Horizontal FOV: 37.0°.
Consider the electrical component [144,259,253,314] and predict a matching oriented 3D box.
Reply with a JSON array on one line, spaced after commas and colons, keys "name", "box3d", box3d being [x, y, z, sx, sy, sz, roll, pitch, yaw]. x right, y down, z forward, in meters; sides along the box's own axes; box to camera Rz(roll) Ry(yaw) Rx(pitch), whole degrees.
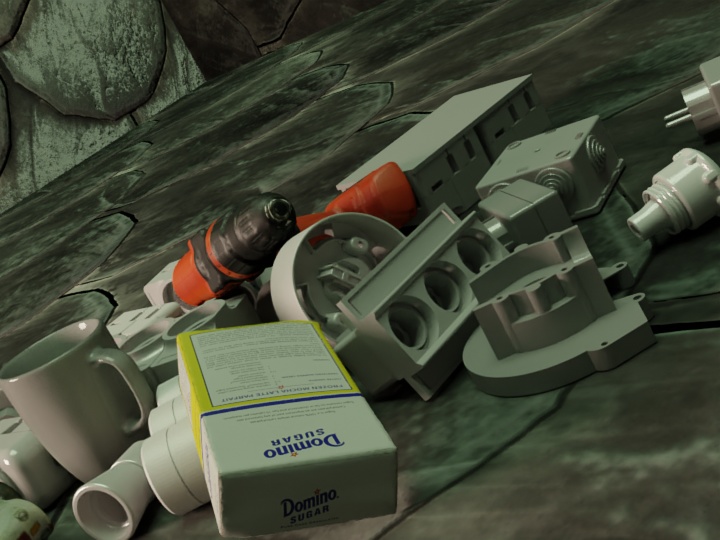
[{"name": "electrical component", "box3d": [-0.158, 0.017, 1.044, 0.089, 0.050, 0.055, -18, 20, 31]}]

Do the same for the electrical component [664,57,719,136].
[{"name": "electrical component", "box3d": [0.263, -0.124, 0.797, 0.077, 0.047, 0.065, -22, 18, 20]}]

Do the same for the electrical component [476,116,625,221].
[{"name": "electrical component", "box3d": [0.146, -0.072, 0.829, 0.100, 0.048, 0.099, -16, 21, 35]}]

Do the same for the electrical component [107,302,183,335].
[{"name": "electrical component", "box3d": [-0.193, 0.068, 0.949, 0.089, 0.050, 0.056, -12, 23, 45]}]

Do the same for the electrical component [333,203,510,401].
[{"name": "electrical component", "box3d": [0.041, 0.022, 0.689, 0.121, 0.078, 0.063, -43, 0, -40]}]

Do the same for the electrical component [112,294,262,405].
[{"name": "electrical component", "box3d": [-0.153, 0.078, 0.839, 0.150, 0.061, 0.089, -19, 19, 27]}]

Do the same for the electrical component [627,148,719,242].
[{"name": "electrical component", "box3d": [0.197, -0.042, 0.673, 0.062, 0.048, 0.048, -36, 17, -1]}]

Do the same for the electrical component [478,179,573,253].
[{"name": "electrical component", "box3d": [0.103, -0.022, 0.753, 0.077, 0.047, 0.066, -30, 17, -6]}]

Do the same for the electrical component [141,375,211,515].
[{"name": "electrical component", "box3d": [-0.093, 0.099, 0.700, 0.074, 0.052, 0.138, -27, 17, 4]}]

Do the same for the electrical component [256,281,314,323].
[{"name": "electrical component", "box3d": [-0.046, 0.029, 0.844, 0.043, 0.043, 0.081, -36, 18, -23]}]

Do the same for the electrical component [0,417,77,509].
[{"name": "electrical component", "box3d": [-0.258, 0.148, 0.811, 0.095, 0.053, 0.059, -13, 22, 41]}]

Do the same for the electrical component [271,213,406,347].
[{"name": "electrical component", "box3d": [-0.010, 0.011, 0.757, 0.099, 0.099, 0.064, -41, 15, -36]}]

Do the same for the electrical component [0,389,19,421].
[{"name": "electrical component", "box3d": [-0.293, 0.132, 0.896, 0.047, 0.065, 0.076, -29, 17, -4]}]

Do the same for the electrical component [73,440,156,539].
[{"name": "electrical component", "box3d": [-0.148, 0.139, 0.692, 0.044, 0.044, 0.065, -20, 14, 26]}]

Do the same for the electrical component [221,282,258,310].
[{"name": "electrical component", "box3d": [-0.115, 0.026, 0.967, 0.044, 0.044, 0.065, -30, 12, -6]}]

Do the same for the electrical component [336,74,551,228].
[{"name": "electrical component", "box3d": [0.083, -0.105, 1.002, 0.186, 0.060, 0.105, -40, 21, -34]}]
